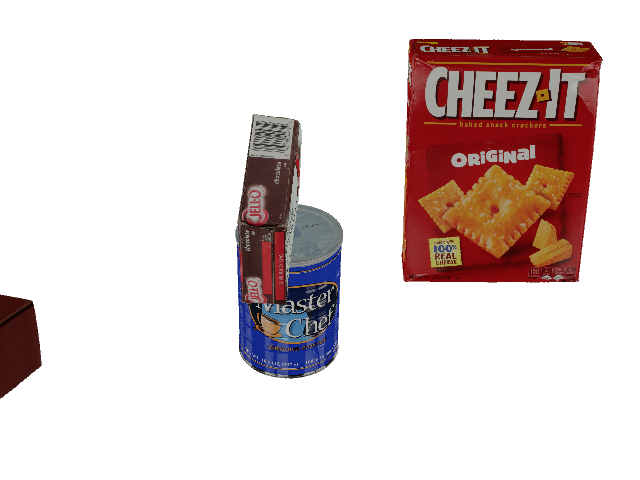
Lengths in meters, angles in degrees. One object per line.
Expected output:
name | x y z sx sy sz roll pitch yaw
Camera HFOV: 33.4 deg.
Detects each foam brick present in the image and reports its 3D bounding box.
foam brick | -0.233 0.075 0.715 0.053 0.051 0.078 9 28 24

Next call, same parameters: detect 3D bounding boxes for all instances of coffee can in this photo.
coffee can | -0.031 0.049 1.051 0.103 0.140 0.103 1 33 -1

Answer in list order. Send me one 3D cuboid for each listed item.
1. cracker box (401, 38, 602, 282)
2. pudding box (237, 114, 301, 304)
cracker box | 0.158 -0.068 0.961 0.164 0.214 0.072 1 23 2
pudding box | -0.037 -0.023 0.787 0.039 0.113 0.090 6 -41 2
